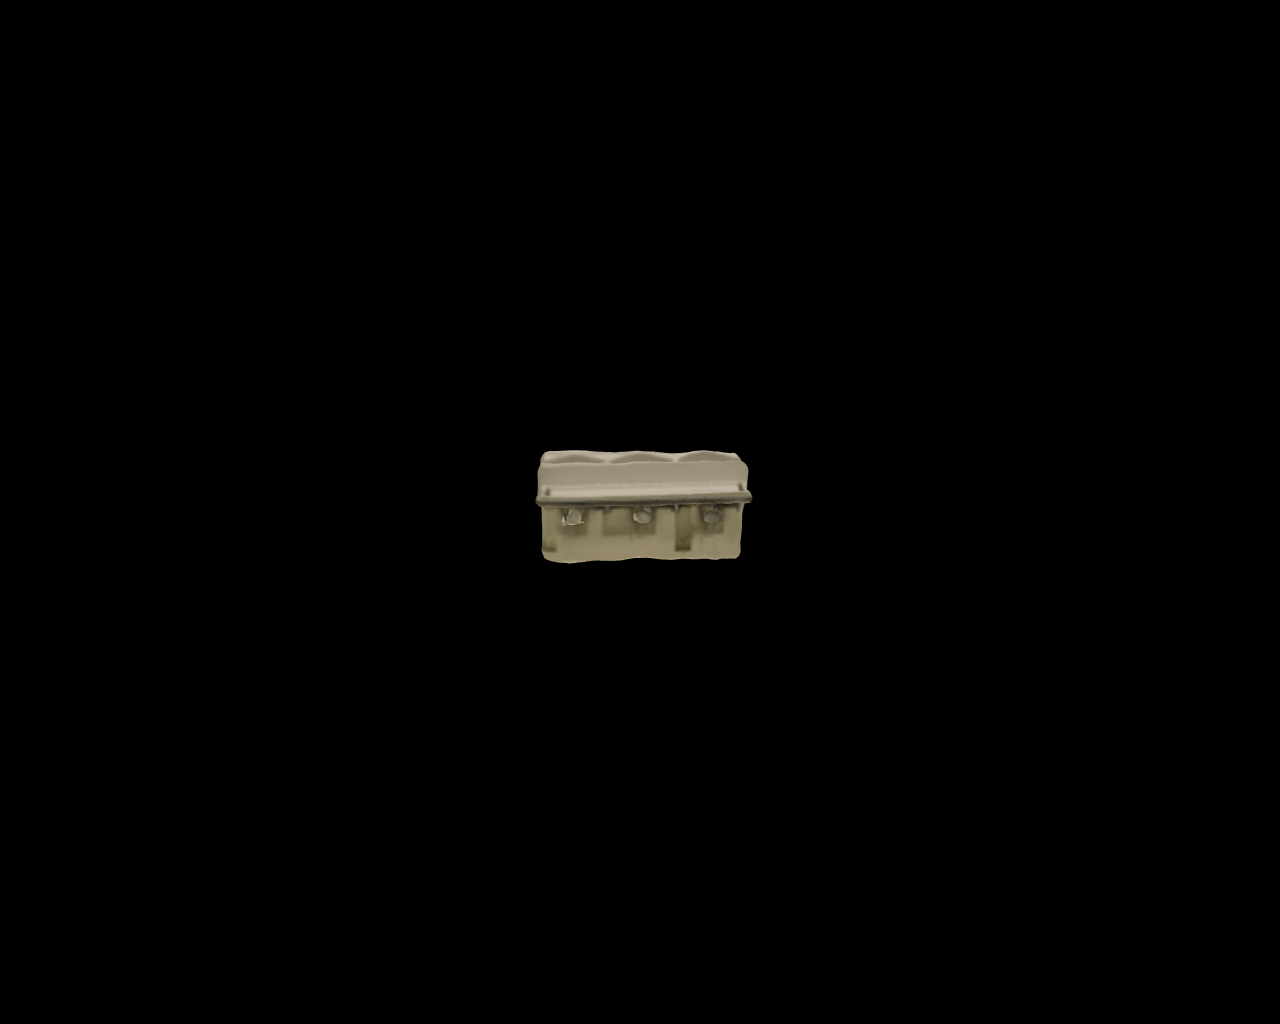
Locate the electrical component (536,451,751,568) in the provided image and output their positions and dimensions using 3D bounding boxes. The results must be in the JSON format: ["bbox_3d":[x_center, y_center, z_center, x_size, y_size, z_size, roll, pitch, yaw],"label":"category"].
[{"bbox_3d":[0.001,-0.003,0.650,0.121,0.063,0.079,0,12,-2],"label":"electrical component"}]
